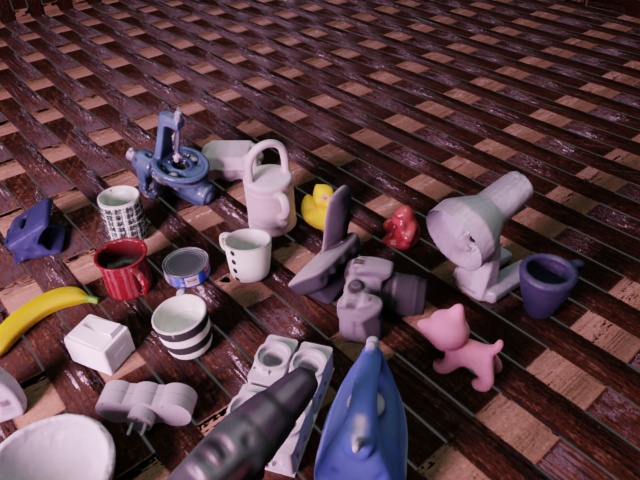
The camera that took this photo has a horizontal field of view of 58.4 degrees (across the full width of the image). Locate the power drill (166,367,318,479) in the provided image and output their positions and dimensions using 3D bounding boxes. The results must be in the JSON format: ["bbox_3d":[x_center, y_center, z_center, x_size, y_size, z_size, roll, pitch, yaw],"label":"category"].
[{"bbox_3d":[-0.086,0.270,0.640,0.075,0.209,0.230,29,48,34],"label":"power drill"}]

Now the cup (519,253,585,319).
[{"bbox_3d":[0.382,0.079,0.953,0.118,0.095,0.091,-16,40,-17],"label":"cup"}]

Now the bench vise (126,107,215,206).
[{"bbox_3d":[-0.334,-0.178,1.215,0.207,0.220,0.121,3,38,7],"label":"bench vise"}]

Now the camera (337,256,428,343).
[{"bbox_3d":[0.106,0.090,0.948,0.136,0.101,0.143,7,39,12],"label":"camera"}]

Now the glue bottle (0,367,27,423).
[{"bbox_3d":[-0.472,0.189,0.791,0.078,0.173,0.037,-14,39,-14],"label":"glue bottle"}]

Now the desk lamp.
[{"bbox_3d":[0.279,-0.002,0.966,0.204,0.214,0.117,-26,44,-27],"label":"desk lamp"}]

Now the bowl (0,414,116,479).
[{"bbox_3d":[-0.332,0.308,0.713,0.167,0.075,0.167,-1,38,1],"label":"bowl"}]

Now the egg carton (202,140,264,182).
[{"bbox_3d":[-0.209,-0.185,1.340,0.150,0.069,0.107,0,38,3],"label":"egg carton"}]

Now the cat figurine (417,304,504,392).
[{"bbox_3d":[0.210,0.150,0.853,0.127,0.118,0.067,18,42,24],"label":"cat figurine"}]

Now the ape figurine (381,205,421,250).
[{"bbox_3d":[0.159,-0.027,1.102,0.076,0.092,0.077,-9,39,-9],"label":"ape figurine"}]

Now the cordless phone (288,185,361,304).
[{"bbox_3d":[0.009,0.004,0.995,0.094,0.185,0.148,19,43,25],"label":"cordless phone"}]

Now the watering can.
[{"bbox_3d":[-0.108,-0.114,1.143,0.172,0.194,0.101,25,46,31],"label":"watering can"}]

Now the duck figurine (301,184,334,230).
[{"bbox_3d":[0.005,-0.077,1.178,0.104,0.086,0.078,30,48,34],"label":"duck figurine"}]

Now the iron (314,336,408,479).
[{"bbox_3d":[0.061,0.214,0.759,0.118,0.141,0.258,4,38,8],"label":"iron"}]

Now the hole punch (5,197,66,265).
[{"bbox_3d":[-0.567,-0.021,1.130,0.101,0.091,0.108,-12,39,-12],"label":"hole punch"}]
